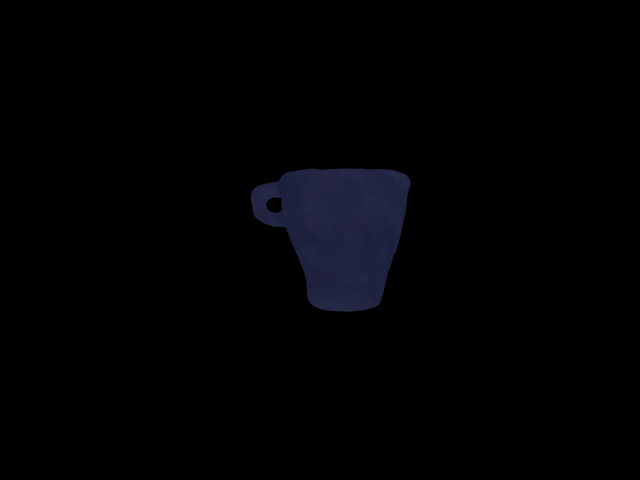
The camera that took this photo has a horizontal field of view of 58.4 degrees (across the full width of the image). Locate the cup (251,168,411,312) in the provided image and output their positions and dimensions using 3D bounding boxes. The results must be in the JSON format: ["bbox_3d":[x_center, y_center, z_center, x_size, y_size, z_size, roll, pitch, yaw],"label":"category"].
[{"bbox_3d":[0.004,0.001,0.400,0.117,0.095,0.092,0,0,21],"label":"cup"}]
